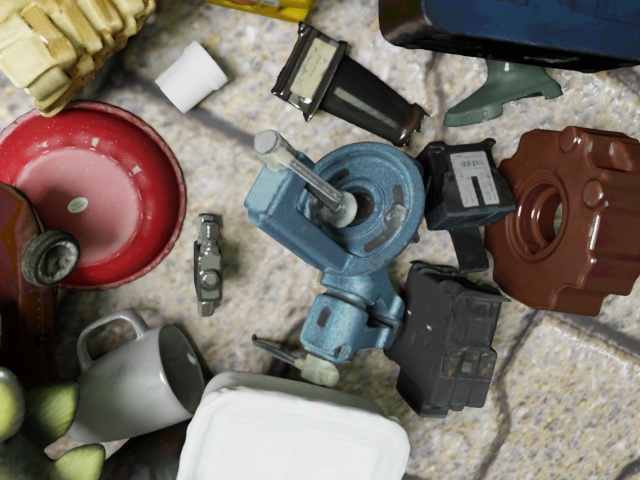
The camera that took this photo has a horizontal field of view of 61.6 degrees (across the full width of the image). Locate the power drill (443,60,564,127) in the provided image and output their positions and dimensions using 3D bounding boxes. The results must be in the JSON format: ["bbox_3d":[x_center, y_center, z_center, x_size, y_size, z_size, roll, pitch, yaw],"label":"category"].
[{"bbox_3d":[0.129,-0.208,0.473,0.232,0.086,0.207,-18,99,-14],"label":"power drill"}]

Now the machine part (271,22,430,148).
[{"bbox_3d":[0.030,-0.129,0.478,0.139,0.039,0.084,22,87,-17],"label":"machine part"}]

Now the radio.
[{"bbox_3d":[0.161,-0.204,0.405,0.230,0.073,0.131,1,99,-17],"label":"radio"}]

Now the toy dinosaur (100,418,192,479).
[{"bbox_3d":[-0.134,0.230,0.472,0.405,0.131,0.192,-36,105,-14],"label":"toy dinosaur"}]

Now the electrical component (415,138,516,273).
[{"bbox_3d":[0.136,-0.032,0.500,0.075,0.047,0.119,-3,73,-14],"label":"electrical component"}]

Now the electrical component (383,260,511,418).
[{"bbox_3d":[0.113,0.096,0.510,0.058,0.115,0.134,10,97,-16],"label":"electrical component"}]

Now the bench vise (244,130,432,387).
[{"bbox_3d":[0.007,0.002,0.431,0.223,0.129,0.240,-58,146,-5],"label":"bench vise"}]

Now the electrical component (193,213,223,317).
[{"bbox_3d":[-0.096,0.026,0.460,0.021,0.063,0.094,0,103,-16],"label":"electrical component"}]

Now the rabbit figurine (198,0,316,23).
[{"bbox_3d":[-0.058,-0.260,0.386,0.162,0.122,0.173,15,107,-1],"label":"rabbit figurine"}]

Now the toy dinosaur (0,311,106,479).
[{"bbox_3d":[-0.278,0.122,0.292,0.471,0.105,0.198,14,90,-20],"label":"toy dinosaur"}]

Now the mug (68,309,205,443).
[{"bbox_3d":[-0.168,0.118,0.453,0.107,0.081,0.109,-25,109,3],"label":"mug"}]

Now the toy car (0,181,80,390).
[{"bbox_3d":[-0.214,0.049,0.388,0.089,0.053,0.202,28,120,22],"label":"toy car"}]

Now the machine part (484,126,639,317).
[{"bbox_3d":[0.214,-0.019,0.487,0.056,0.179,0.179,5,101,-14],"label":"machine part"}]
